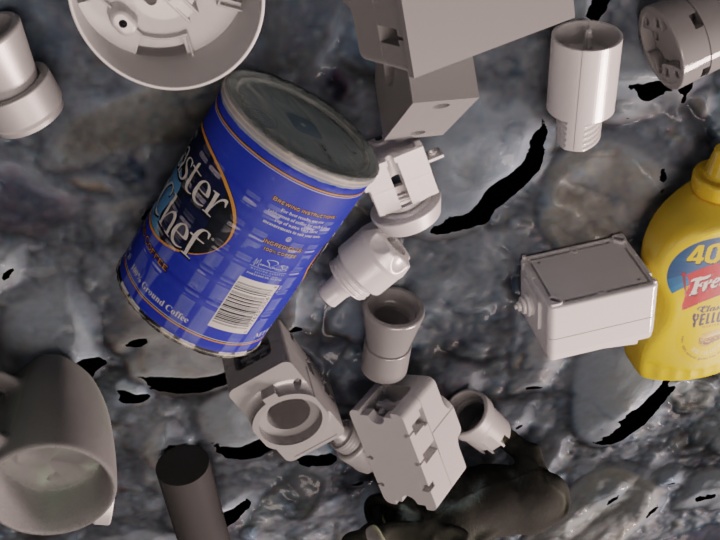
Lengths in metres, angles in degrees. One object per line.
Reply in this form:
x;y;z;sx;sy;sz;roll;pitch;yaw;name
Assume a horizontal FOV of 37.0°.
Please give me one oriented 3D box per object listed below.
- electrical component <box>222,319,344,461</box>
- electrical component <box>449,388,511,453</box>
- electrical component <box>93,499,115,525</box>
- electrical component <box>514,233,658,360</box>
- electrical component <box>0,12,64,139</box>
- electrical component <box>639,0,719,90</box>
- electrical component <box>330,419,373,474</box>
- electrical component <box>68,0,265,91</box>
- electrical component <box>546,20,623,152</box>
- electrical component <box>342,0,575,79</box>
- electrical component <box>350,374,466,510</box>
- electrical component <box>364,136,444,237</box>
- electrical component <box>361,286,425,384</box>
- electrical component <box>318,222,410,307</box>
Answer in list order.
-0.054;0.090;0.770;0.050;0.055;0.089;-29;129;6;electrical component
0.094;0.121;0.849;0.040;0.040;0.046;-36;134;12;electrical component
-0.206;0.167;0.796;0.046;0.040;0.040;8;124;-15;electrical component
0.158;0.024;0.778;0.096;0.061;0.061;-12;129;-7;electrical component
-0.193;-0.105;0.586;0.045;0.045;0.055;-22;130;1;electrical component
0.208;-0.146;0.668;0.047;0.055;0.055;-23;130;-3;electrical component
-0.006;0.132;0.831;0.035;0.035;0.061;-42;125;16;electrical component
-0.103;-0.151;0.564;0.099;0.064;0.099;-8;128;-11;electrical component
0.140;-0.112;0.681;0.043;0.043;0.081;-10;129;-9;electrical component
0.038;-0.204;0.532;0.105;0.060;0.186;-24;120;-24;electrical component
0.039;0.126;0.811;0.050;0.056;0.089;0;122;39;electrical component
0.024;-0.055;0.689;0.066;0.048;0.055;-22;122;1;electrical component
0.020;0.050;0.772;0.044;0.044;0.065;-4;132;-13;electrical component
0.000;0.000;0.725;0.062;0.043;0.043;-39;127;17;electrical component
